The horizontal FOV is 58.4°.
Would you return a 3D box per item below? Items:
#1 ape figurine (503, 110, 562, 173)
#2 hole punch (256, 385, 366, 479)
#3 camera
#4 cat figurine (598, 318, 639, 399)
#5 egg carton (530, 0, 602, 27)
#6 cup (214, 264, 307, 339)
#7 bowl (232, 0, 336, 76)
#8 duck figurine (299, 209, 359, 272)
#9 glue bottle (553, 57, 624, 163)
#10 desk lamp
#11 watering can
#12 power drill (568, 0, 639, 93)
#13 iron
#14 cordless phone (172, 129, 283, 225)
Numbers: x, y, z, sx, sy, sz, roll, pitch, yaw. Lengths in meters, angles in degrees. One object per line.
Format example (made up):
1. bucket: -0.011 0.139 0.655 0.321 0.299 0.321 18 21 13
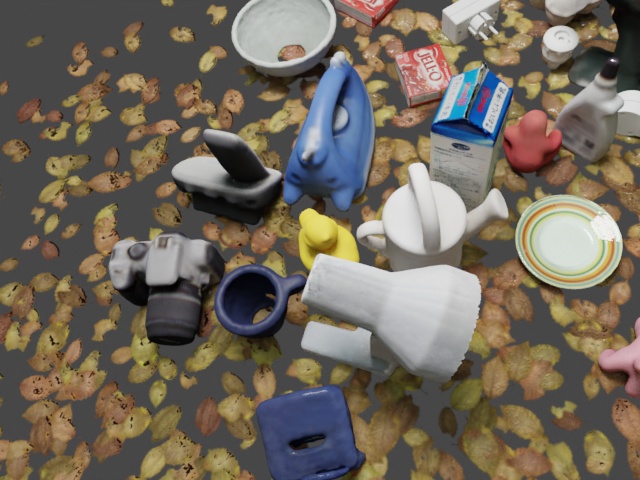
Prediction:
1. ape figurine: 0.287 -0.140 0.775 0.077 0.092 0.076 27 73 19
2. hole punch: -0.010 0.226 0.660 0.108 0.091 0.101 -14 65 3
3. camera: -0.210 0.066 0.759 0.143 0.101 0.137 -3 66 8
4. cat figurine: 0.383 0.106 0.634 0.128 0.118 0.067 -42 66 -10
5. egg carton: 0.400 -0.401 0.885 0.150 0.069 0.107 -29 65 -4
6. cup: -0.066 0.083 0.732 0.118 0.095 0.091 -23 64 -1
7. bowl: -0.052 -0.322 0.922 0.167 0.075 0.167 -3 66 8
8. duck figurine: 0.007 0.003 0.760 0.077 0.086 0.104 -34 65 -6
9. glue bottle: 0.352 -0.171 0.733 0.037 0.173 0.078 -42 66 -10
10. desk lamp: 0.067 0.088 0.642 0.202 0.214 0.118 13 69 15
11. watering can: 0.133 -0.025 0.692 0.173 0.194 0.100 -29 65 -4
12. power drill: 0.403 -0.288 0.757 0.229 0.209 0.076 30 74 20
13. iron: 0.016 -0.176 0.808 0.118 0.142 0.258 8 68 13
14. cordless phone: -0.139 -0.106 0.778 0.147 0.185 0.094 10 68 14
